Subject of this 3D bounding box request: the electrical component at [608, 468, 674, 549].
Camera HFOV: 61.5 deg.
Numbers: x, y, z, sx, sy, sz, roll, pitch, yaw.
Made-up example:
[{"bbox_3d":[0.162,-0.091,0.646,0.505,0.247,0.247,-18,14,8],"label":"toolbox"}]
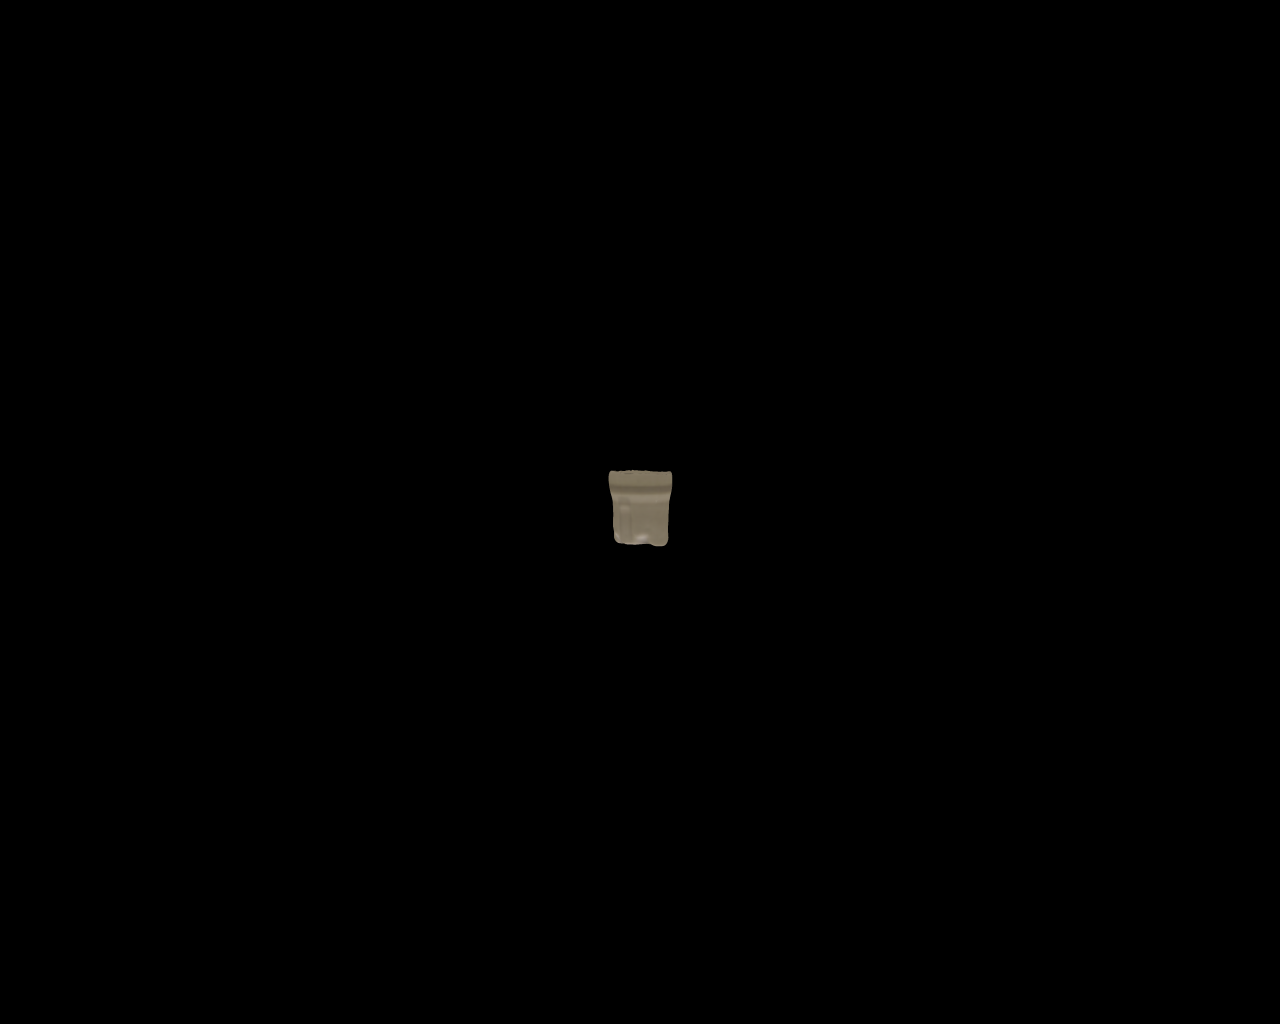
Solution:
[{"bbox_3d":[0.001,-0.003,0.650,0.040,0.046,0.040,0,5,0],"label":"electrical component"}]
